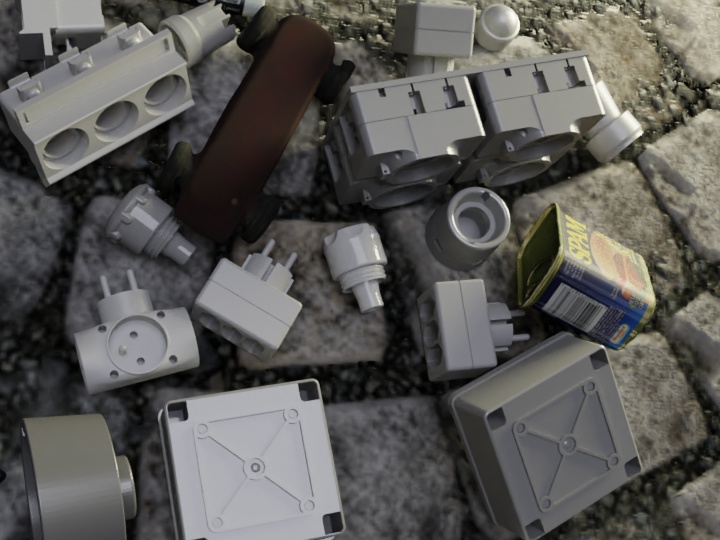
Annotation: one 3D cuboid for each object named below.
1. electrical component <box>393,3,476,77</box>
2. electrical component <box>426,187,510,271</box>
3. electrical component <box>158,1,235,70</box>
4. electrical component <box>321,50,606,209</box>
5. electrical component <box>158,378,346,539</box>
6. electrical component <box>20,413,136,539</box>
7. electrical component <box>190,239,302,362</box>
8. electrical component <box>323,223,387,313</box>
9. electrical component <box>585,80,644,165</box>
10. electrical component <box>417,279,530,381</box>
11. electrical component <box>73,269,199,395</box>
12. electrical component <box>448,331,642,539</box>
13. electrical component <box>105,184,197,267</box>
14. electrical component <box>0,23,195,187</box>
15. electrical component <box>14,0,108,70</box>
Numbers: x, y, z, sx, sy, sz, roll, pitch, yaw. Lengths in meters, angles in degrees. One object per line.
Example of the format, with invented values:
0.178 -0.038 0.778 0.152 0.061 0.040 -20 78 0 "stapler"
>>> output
0.056 -0.170 0.850 0.047 0.065 0.076 1 103 -13 "electrical component"
0.083 -0.032 0.820 0.055 0.047 0.055 4 73 -13 "electrical component"
-0.124 -0.180 0.819 0.046 0.040 0.040 -35 84 -27 "electrical component"
0.076 -0.101 0.808 0.186 0.105 0.060 -12 77 -17 "electrical component"
-0.074 0.136 0.726 0.109 0.056 0.108 -7 76 -16 "electrical component"
-0.175 0.142 0.676 0.060 0.108 0.108 -7 76 -22 "electrical component"
-0.073 0.014 0.768 0.066 0.047 0.076 31 69 -3 "electrical component"
0.000 0.000 0.792 0.043 0.043 0.062 -14 79 -17 "electrical component"
0.197 -0.119 0.875 0.045 0.045 0.055 -38 86 -21 "electrical component"
0.089 0.044 0.799 0.077 0.047 0.065 -4 75 -15 "electrical component"
-0.159 0.038 0.742 0.077 0.044 0.079 -14 78 -17 "electrical component"
0.131 0.116 0.762 0.109 0.056 0.108 -27 108 -19 "electrical component"
-0.146 -0.027 0.765 0.062 0.048 0.048 37 69 -8 "electrical component"
-0.189 -0.123 0.771 0.121 0.078 0.063 -33 62 -20 "electrical component"
-0.221 -0.186 0.795 0.064 0.042 0.081 -6 76 -17 "electrical component"
